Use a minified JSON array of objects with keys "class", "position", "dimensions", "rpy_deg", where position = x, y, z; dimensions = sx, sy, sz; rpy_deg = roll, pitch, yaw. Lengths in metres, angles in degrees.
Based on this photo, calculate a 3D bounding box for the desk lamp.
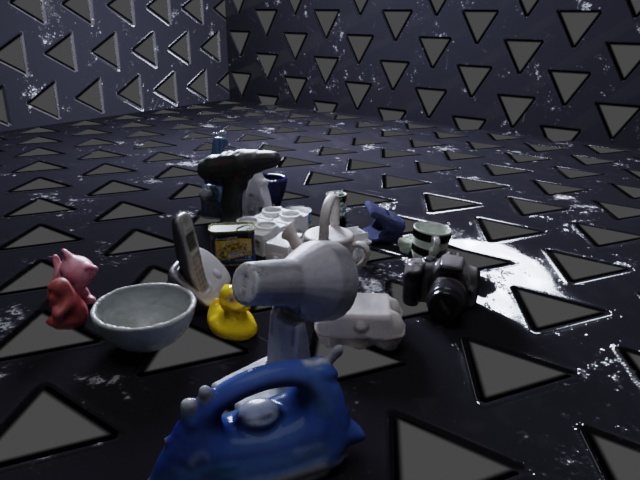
[{"class":"desk lamp","position":[-0.048,0.115,0.811],"dimensions":[0.204,0.214,0.117],"rpy_deg":[-19,29,-41]}]

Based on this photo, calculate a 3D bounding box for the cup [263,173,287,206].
[{"class":"cup","position":[-0.145,-0.128,1.600],"dimensions":[0.091,0.095,0.118],"rpy_deg":[16,26,34]}]

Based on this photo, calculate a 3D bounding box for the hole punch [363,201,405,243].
[{"class":"hole punch","position":[0.158,-0.047,1.407],"dimensions":[0.101,0.091,0.108],"rpy_deg":[-2,21,-6]}]

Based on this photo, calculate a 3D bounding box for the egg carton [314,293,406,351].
[{"class":"egg carton","position":[0.067,0.136,0.959],"dimensions":[0.150,0.069,0.107],"rpy_deg":[2,21,2]}]

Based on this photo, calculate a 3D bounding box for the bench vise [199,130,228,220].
[{"class":"bench vise","position":[-0.264,-0.175,1.542],"dimensions":[0.121,0.220,0.207],"rpy_deg":[-2,21,-7]}]

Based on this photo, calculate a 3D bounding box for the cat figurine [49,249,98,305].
[{"class":"cat figurine","position":[-0.460,0.065,1.059],"dimensions":[0.127,0.118,0.067],"rpy_deg":[19,28,39]}]

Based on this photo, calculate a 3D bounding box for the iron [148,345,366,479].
[{"class":"iron","position":[-0.078,0.207,0.671],"dimensions":[0.259,0.141,0.118],"rpy_deg":[-9,23,-23]}]

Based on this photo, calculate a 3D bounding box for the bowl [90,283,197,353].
[{"class":"bowl","position":[-0.284,0.136,0.940],"dimensions":[0.167,0.075,0.167],"rpy_deg":[1,21,0]}]

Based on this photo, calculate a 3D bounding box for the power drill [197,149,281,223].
[{"class":"power drill","position":[-0.200,-0.130,1.446],"dimensions":[0.229,0.208,0.076],"rpy_deg":[8,23,19]}]

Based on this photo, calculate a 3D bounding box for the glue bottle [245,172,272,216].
[{"class":"glue bottle","position":[-0.163,-0.136,1.510],"dimensions":[0.077,0.173,0.037],"rpy_deg":[14,25,30]}]

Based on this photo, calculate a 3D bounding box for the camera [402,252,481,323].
[{"class":"camera","position":[0.220,0.084,1.055],"dimensions":[0.143,0.101,0.137],"rpy_deg":[7,22,15]}]

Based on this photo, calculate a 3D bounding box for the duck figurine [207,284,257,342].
[{"class":"duck figurine","position":[-0.153,0.116,0.982],"dimensions":[0.078,0.086,0.104],"rpy_deg":[-19,29,-41]}]

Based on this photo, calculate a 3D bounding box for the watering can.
[{"class":"watering can","position":[0.010,0.005,1.124],"dimensions":[0.173,0.194,0.101],"rpy_deg":[-1,21,-3]}]

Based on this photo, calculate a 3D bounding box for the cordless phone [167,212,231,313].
[{"class":"cordless phone","position":[-0.229,0.028,1.069],"dimensions":[0.094,0.185,0.147],"rpy_deg":[3,21,7]}]

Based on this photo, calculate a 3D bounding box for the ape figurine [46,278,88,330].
[{"class":"ape figurine","position":[-0.443,0.107,0.985],"dimensions":[0.076,0.092,0.077],"rpy_deg":[-2,21,-6]}]
